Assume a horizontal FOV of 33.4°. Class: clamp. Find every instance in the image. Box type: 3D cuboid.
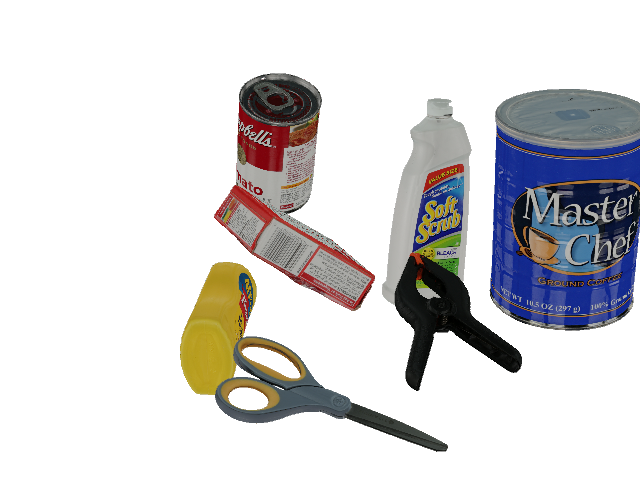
[{"bbox_3d":[0.134,0.081,1.098,0.120,0.171,0.039,2,-43,-12],"label":"clamp"}]

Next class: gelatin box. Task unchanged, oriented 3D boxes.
[{"bbox_3d":[-0.017,0.005,0.687,0.089,0.030,0.073,31,4,-30],"label":"gelatin box"}]

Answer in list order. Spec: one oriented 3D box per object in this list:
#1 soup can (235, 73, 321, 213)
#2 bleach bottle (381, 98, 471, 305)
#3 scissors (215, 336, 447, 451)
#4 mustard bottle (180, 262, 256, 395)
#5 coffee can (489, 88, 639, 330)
[{"bbox_3d":[-0.037,-0.081,0.903,0.068,0.102,0.068,3,44,-4],"label":"soup can"},{"bbox_3d":[0.132,-0.048,1.314,0.102,0.251,0.068,-4,17,-17],"label":"bleach bottle"},{"bbox_3d":[-0.002,0.145,0.888,0.202,0.016,0.096,31,47,24],"label":"scissors"},{"bbox_3d":[-0.106,0.079,1.170,0.058,0.096,0.191,1,27,6],"label":"mustard bottle"},{"bbox_3d":[0.172,-0.023,0.744,0.103,0.140,0.103,-2,26,1],"label":"coffee can"}]
